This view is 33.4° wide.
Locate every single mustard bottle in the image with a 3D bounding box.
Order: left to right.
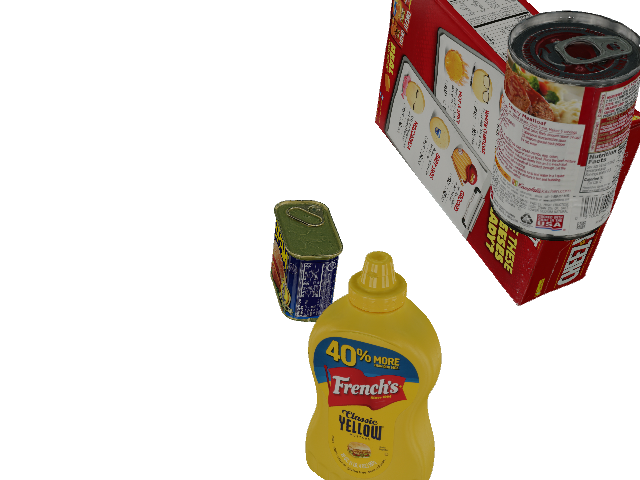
[{"bbox_3d":[0.039,0.095,0.775,0.096,0.192,0.058,12,30,20],"label":"mustard bottle"}]

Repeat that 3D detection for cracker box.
[{"bbox_3d":[0.127,-0.087,0.777,0.072,0.214,0.164,-20,-36,-21],"label":"cracker box"}]

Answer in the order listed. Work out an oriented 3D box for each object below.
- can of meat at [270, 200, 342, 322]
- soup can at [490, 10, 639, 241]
[{"bbox_3d":[-0.017,0.021,1.076,0.057,0.084,0.102,-2,34,-13],"label":"can of meat"},{"bbox_3d":[0.127,-0.058,0.559,0.068,0.102,0.068,0,41,0],"label":"soup can"}]
